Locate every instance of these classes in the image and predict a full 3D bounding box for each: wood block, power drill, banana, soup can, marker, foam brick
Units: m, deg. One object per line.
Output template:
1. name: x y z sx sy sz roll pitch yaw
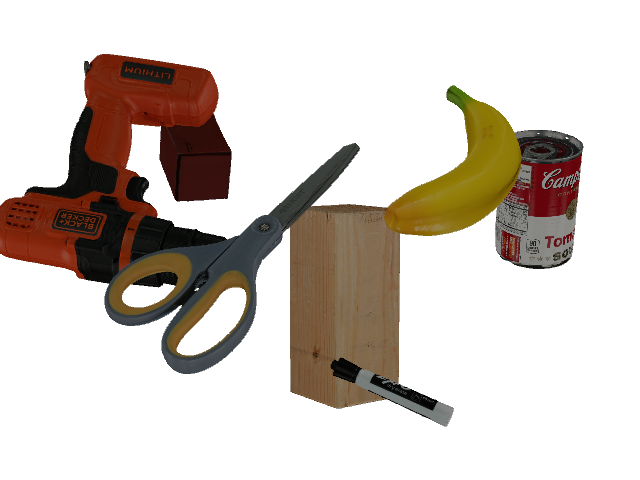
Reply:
1. wood block: 0.026 0.067 1.164 0.090 0.206 0.091 -5 9 -37
2. power drill: -0.135 -0.052 0.810 0.184 0.187 0.057 10 -34 4
3. banana: 0.098 -0.047 0.722 0.070 0.037 0.197 15 33 11
4. soup can: 0.185 -0.035 0.913 0.068 0.102 0.068 -1 26 0
5. marker: 0.064 0.138 0.985 0.121 0.020 0.020 23 7 17
6. foam brick: -0.119 -0.080 1.008 0.053 0.051 0.078 -4 36 -18

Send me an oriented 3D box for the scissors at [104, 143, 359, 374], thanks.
1. scissors: -0.054 -0.003 0.632 0.096 0.016 0.201 12 46 17
